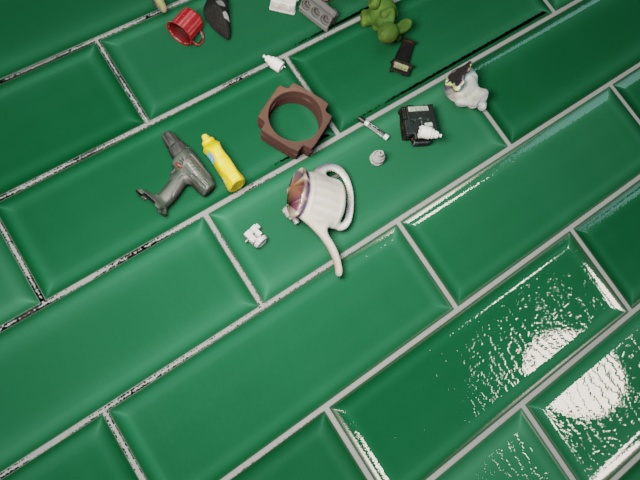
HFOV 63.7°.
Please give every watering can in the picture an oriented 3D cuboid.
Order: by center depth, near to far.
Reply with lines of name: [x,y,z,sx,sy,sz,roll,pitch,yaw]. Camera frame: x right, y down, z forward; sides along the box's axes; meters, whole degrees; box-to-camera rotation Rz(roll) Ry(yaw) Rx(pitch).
watering can: [0.005,-0.077,1.538,0.223,0.103,0.353,16,69,-28]

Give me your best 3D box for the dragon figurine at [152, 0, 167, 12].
dragon figurine: [-0.524,-0.933,1.696,0.245,0.120,0.412,-32,84,-23]

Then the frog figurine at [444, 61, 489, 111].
frog figurine: [0.505,-0.511,1.760,0.157,0.122,0.140,34,61,-37]
